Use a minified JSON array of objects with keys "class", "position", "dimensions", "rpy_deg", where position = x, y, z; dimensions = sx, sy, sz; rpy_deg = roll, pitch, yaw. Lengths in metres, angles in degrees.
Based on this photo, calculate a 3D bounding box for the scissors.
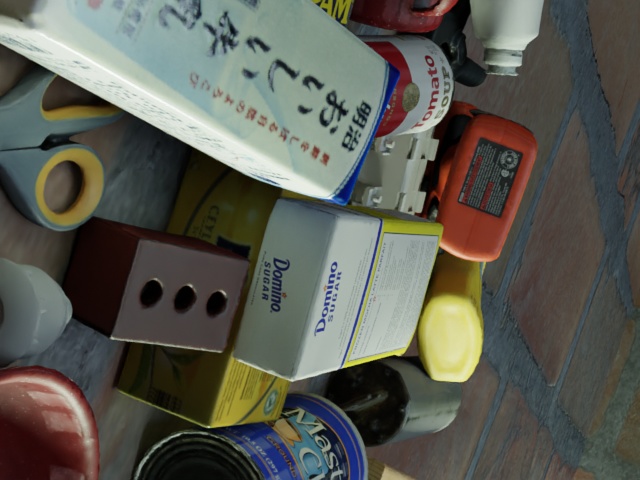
[{"class":"scissors","position":[-0.144,-0.030,0.447],"dimensions":[0.201,0.016,0.096],"rpy_deg":[-36,138,-53]}]

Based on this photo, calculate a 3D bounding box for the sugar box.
[{"class":"sugar box","position":[0.016,0.026,0.632],"dimensions":[0.176,0.048,0.093],"rpy_deg":[5,102,-64]}]

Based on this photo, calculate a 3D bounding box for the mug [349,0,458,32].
[{"class":"mug","position":[0.052,-0.175,0.661],"dimensions":[0.093,0.117,0.081],"rpy_deg":[-5,119,-36]}]

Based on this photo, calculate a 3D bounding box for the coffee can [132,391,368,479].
[{"class":"coffee can","position":[-0.042,0.161,0.696],"dimensions":[0.140,0.103,0.103],"rpy_deg":[-5,110,-65]}]

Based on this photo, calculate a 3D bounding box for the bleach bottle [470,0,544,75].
[{"class":"bleach bottle","position":[0.159,-0.259,0.849],"dimensions":[0.102,0.068,0.251],"rpy_deg":[-16,113,-59]}]

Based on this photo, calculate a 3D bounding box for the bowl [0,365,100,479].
[{"class":"bowl","position":[-0.166,0.122,0.456],"dimensions":[0.161,0.055,0.162],"rpy_deg":[-46,145,-46]}]

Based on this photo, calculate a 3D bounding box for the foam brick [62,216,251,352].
[{"class":"foam brick","position":[-0.084,0.023,0.545],"dimensions":[0.078,0.051,0.053],"rpy_deg":[13,95,-48]}]

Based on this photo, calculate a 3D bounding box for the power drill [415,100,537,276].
[{"class":"power drill","position":[0.101,-0.027,0.849],"dimensions":[0.188,0.057,0.184],"rpy_deg":[-158,-95,-81]}]

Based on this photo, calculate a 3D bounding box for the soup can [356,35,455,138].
[{"class":"soup can","position":[0.032,-0.099,0.691],"dimensions":[0.102,0.069,0.068],"rpy_deg":[-13,119,-48]}]

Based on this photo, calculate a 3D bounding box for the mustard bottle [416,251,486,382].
[{"class":"mustard bottle","position":[0.125,0.039,0.995],"dimensions":[0.191,0.058,0.096],"rpy_deg":[-72,161,-58]}]

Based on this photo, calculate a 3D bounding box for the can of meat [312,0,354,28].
[{"class":"can of meat","position":[-0.025,-0.118,0.599],"dimensions":[0.101,0.057,0.084],"rpy_deg":[-10,118,-63]}]

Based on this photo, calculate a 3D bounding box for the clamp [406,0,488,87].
[{"class":"clamp","position":[0.103,-0.151,0.875],"dimensions":[0.171,0.039,0.120],"rpy_deg":[-51,138,-40]}]

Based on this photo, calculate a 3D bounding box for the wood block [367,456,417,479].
[{"class":"wood block","position":[0.029,0.232,0.919],"dimensions":[0.091,0.090,0.206],"rpy_deg":[-68,156,-10]}]
